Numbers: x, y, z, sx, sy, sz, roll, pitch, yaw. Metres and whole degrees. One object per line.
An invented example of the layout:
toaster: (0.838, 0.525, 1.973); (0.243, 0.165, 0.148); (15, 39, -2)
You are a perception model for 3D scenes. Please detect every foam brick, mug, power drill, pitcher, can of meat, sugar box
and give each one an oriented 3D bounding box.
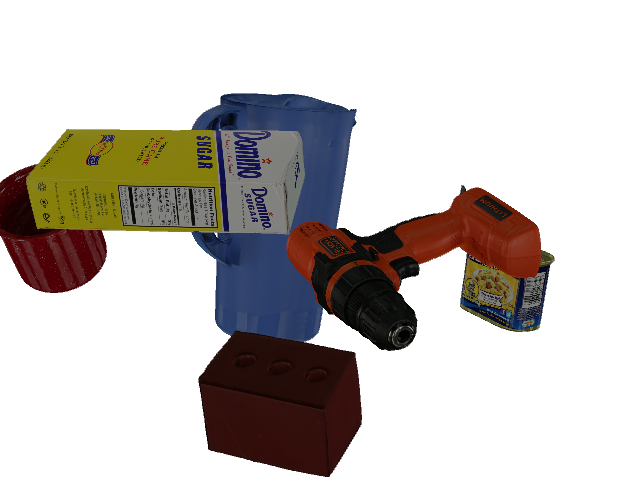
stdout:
foam brick: (-0.022, 0.092, 0.605); (0.078, 0.051, 0.053); (8, 31, 19)
mug: (-0.237, -0.017, 0.946); (0.093, 0.117, 0.081); (-8, -42, 0)
power drill: (0.085, 0.018, 0.882); (0.187, 0.057, 0.185); (-14, 30, -21)
pitcher: (-0.051, -0.024, 1.057); (0.149, 0.243, 0.145); (7, 12, 4)
can of meat: (0.205, 0.046, 1.187); (0.057, 0.084, 0.102); (-9, 23, -36)
sugar box: (-0.103, -0.043, 0.742); (0.176, 0.048, 0.093); (-1, 28, 7)
